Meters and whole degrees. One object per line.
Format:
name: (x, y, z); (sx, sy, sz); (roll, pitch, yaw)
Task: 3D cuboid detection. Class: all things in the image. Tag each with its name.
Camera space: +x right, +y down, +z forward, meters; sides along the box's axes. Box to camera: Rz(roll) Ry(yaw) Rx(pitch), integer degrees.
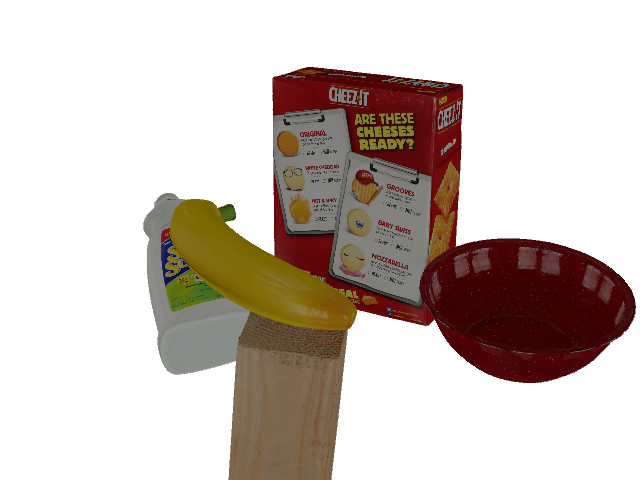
bowl: (0.155, 0.060, 0.818); (0.162, 0.055, 0.162); (1, 30, -1)
cracker box: (0.042, -0.044, 0.984); (0.164, 0.214, 0.072); (12, 23, 27)
wood block: (-0.031, 0.172, 0.967); (0.090, 0.206, 0.090); (7, 22, 4)
banana: (-0.050, 0.009, 0.677); (0.069, 0.037, 0.198); (-10, 27, -25)
bleach bottle: (-0.143, 0.029, 1.117); (0.102, 0.068, 0.251); (-13, 38, -14)
